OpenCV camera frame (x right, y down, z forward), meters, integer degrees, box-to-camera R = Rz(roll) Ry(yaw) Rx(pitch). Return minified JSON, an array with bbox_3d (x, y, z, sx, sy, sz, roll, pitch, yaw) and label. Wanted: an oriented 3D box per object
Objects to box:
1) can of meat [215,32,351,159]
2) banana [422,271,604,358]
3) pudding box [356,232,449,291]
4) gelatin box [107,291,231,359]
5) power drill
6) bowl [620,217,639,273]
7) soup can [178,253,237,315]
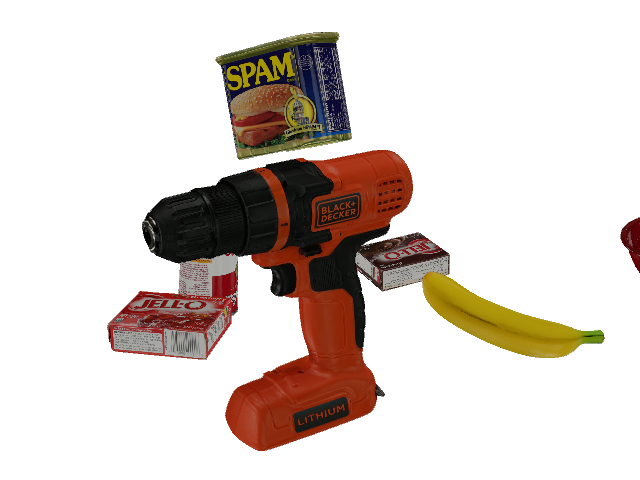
[{"bbox_3d":[-0.028,-0.113,0.845,0.102,0.084,0.057,-7,5,38],"label":"can of meat"},{"bbox_3d":[0.160,0.072,0.998,0.198,0.037,0.069,22,15,38],"label":"banana"},{"bbox_3d":[0.116,0.030,1.532,0.113,0.039,0.090,-15,25,-20],"label":"pudding box"},{"bbox_3d":[-0.130,0.072,0.928,0.089,0.030,0.073,4,21,13],"label":"gelatin box"},{"bbox_3d":[-0.024,0.040,0.689,0.184,0.188,0.057,-13,30,-28],"label":"power drill"},{"bbox_3d":[0.404,0.022,1.148,0.162,0.055,0.162,-2,24,1],"label":"bowl"},{"bbox_3d":[-0.126,0.030,1.187,0.068,0.102,0.068,2,18,-1],"label":"soup can"}]
